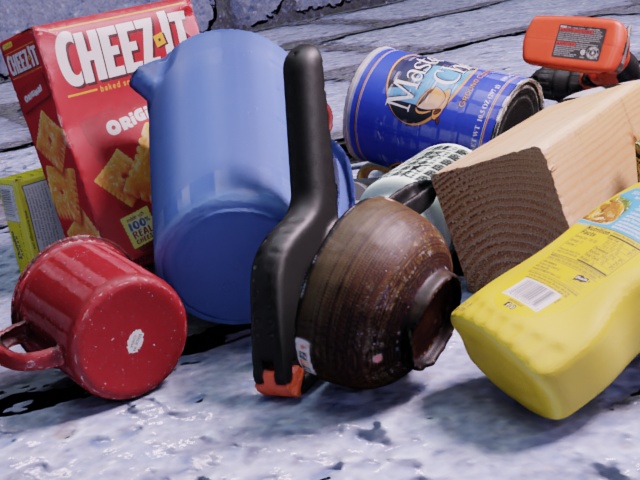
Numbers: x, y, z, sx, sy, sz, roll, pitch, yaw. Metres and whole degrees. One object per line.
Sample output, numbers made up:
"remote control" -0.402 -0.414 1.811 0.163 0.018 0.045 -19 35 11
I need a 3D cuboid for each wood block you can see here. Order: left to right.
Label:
"wood block" 0.179 -0.044 0.793 0.090 0.091 0.205 -14 10 38

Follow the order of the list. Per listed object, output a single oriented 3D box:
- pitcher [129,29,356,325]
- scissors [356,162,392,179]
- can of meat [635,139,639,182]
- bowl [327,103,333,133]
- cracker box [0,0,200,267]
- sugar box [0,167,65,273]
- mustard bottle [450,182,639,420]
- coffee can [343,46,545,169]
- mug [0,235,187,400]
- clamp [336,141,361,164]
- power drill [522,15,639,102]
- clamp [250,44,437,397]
"pitcher" -0.055 -0.047 0.792 0.149 0.145 0.243 -17 34 5
"scissors" 0.119 -0.072 0.962 0.202 0.096 0.016 1 -6 38
"can of meat" 0.250 -0.024 0.727 0.057 0.084 0.102 -7 17 7
"bowl" -0.056 -0.082 1.073 0.162 0.055 0.162 -14 39 12
"cracker box" -0.159 -0.090 0.925 0.163 0.214 0.072 -23 11 -40
"sugar box" -0.198 -0.034 0.982 0.175 0.093 0.048 -21 19 -36
"mustard bottle" 0.171 0.014 0.581 0.191 0.058 0.096 -35 25 -10
"coffee can" 0.105 -0.101 0.907 0.140 0.103 0.102 19 29 29
"mug" -0.147 0.054 0.671 0.117 0.093 0.082 -17 23 -33
"clamp" -0.008 -0.084 1.144 0.172 0.039 0.120 -3 13 30
"power drill" 0.287 -0.184 1.146 0.185 0.057 0.187 11 -3 35
"clamp" 0.011 0.004 0.676 0.036 0.210 0.164 -5 -27 40
